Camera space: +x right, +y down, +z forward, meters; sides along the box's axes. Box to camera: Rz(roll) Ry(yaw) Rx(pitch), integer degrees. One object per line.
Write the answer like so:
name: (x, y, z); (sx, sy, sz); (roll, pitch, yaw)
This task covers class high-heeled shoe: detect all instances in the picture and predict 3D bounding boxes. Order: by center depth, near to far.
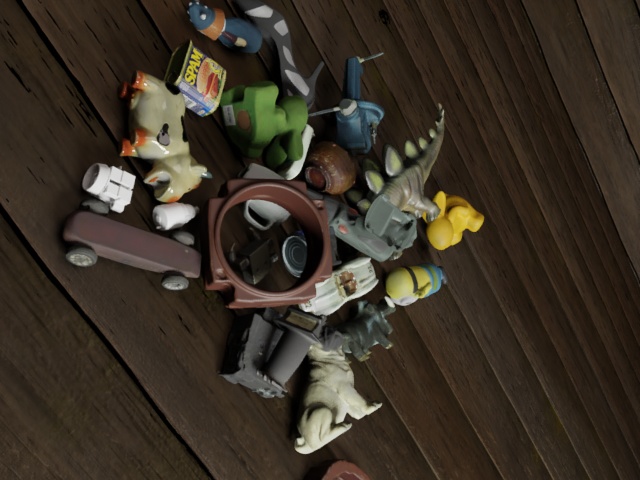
high-heeled shoe: (-0.102, -0.364, 1.081); (0.248, 0.086, 0.145); (37, 82, -12)

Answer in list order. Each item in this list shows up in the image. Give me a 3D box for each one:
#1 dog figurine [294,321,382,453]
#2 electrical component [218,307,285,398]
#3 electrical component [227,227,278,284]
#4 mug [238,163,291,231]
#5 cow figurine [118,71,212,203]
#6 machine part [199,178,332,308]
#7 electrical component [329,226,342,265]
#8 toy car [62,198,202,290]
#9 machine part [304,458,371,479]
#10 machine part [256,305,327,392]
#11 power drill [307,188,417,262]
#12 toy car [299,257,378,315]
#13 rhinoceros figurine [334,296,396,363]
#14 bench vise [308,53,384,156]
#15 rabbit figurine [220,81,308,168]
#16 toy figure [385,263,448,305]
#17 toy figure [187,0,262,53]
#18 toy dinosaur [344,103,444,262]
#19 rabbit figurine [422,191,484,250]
dog figurine: (-0.009, 0.254, 0.955); (0.172, 0.121, 0.190); (-25, 72, -35)
electrical component: (-0.096, 0.182, 0.895); (0.114, 0.058, 0.134); (37, 53, -36)
electrical component: (-0.118, 0.028, 0.934); (0.102, 0.045, 0.078); (-48, 141, -41)
mug: (-0.105, -0.077, 0.963); (0.107, 0.081, 0.109); (39, 64, -21)
cow figurine: (-0.240, -0.151, 0.833); (0.127, 0.085, 0.195); (4, 73, -40)
machine part: (-0.086, 0.005, 0.863); (0.201, 0.087, 0.201); (0, 76, -22)
electrical component: (-0.002, -0.003, 1.039); (0.048, 0.075, 0.119); (-12, 83, -17)
toy car: (-0.265, 0.012, 0.771); (0.202, 0.053, 0.089); (22, 52, -37)
machine part: (0.029, 0.475, 0.935); (0.179, 0.056, 0.179); (19, 63, -42)
machine part: (-0.049, 0.170, 0.859); (0.139, 0.084, 0.039); (-62, 156, -28)
power drill: (0.071, -0.035, 1.018); (0.232, 0.207, 0.086); (35, 71, -20)
toy car: (0.036, 0.091, 1.055); (0.202, 0.056, 0.073); (-24, 96, -41)
rhinoceros figurine: (0.091, 0.179, 1.093); (0.190, 0.073, 0.112); (-24, 84, -46)
bench vise: (0.070, -0.294, 1.156); (0.223, 0.129, 0.240); (26, 63, -63)
rabbit figurine: (-0.078, -0.219, 0.997); (0.170, 0.121, 0.159); (-23, 101, -46)
toy figure: (0.222, 0.095, 1.251); (0.180, 0.082, 0.089); (-17, 72, -41)
toy figure: (-0.179, -0.391, 0.993); (0.154, 0.064, 0.057); (10, 109, -40)
toy dinosaur: (0.181, -0.116, 1.213); (0.198, 0.105, 0.471); (50, 64, -19)
rabbit figurine: (0.325, -0.049, 1.379); (0.162, 0.122, 0.173); (56, 45, -12)
